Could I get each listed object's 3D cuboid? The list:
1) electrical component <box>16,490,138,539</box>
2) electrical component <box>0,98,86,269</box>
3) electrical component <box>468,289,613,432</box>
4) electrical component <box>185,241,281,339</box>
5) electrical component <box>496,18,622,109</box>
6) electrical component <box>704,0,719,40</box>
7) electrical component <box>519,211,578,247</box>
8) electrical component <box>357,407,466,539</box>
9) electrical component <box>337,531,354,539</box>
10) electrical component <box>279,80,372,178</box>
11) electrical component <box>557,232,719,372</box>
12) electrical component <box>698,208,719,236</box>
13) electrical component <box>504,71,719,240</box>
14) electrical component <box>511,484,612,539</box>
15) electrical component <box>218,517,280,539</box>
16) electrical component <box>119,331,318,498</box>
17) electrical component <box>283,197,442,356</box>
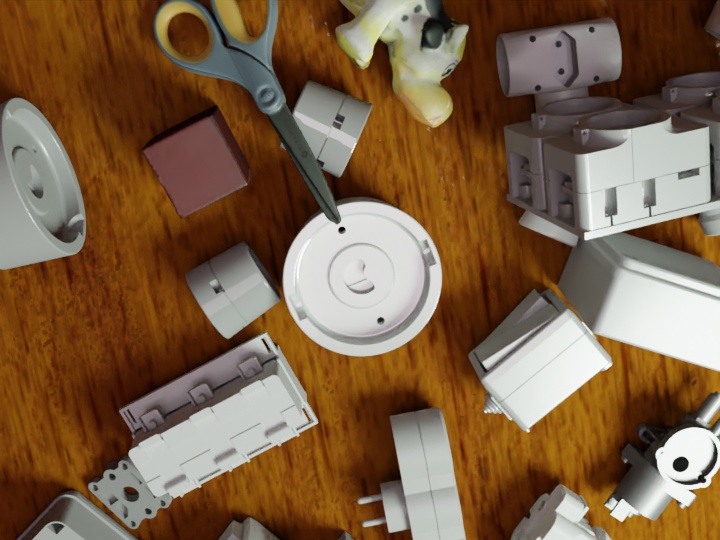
[{"bbox_3d":[-0.202,0.229,0.799,0.113,0.057,0.078,42,97,-12],"label":"electrical component"},{"bbox_3d":[-0.233,-0.052,0.707,0.060,0.108,0.108,-18,104,7],"label":"electrical component"},{"bbox_3d":[0.121,0.065,0.777,0.096,0.061,0.061,-40,102,6],"label":"electrical component"},{"bbox_3d":[-0.088,0.013,0.756,0.047,0.055,0.055,-33,103,1],"label":"electrical component"},{"bbox_3d":[0.138,-0.128,0.741,0.077,0.043,0.079,-9,104,-1],"label":"electrical component"},{"bbox_3d":[0.284,-0.162,0.716,0.099,0.099,0.064,26,107,-9],"label":"electrical component"},{"bbox_3d":[0.145,-0.054,0.762,0.044,0.044,0.065,22,96,-8],"label":"electrical component"},{"bbox_3d":[0.036,0.174,0.803,0.074,0.052,0.138,-11,103,0],"label":"electrical component"},{"bbox_3d":[-0.035,0.286,0.806,0.062,0.089,0.150,41,98,-11],"label":"electrical component"},{"bbox_3d":[-0.024,-0.097,0.734,0.047,0.055,0.055,24,101,-5],"label":"electrical component"},{"bbox_3d":[0.205,0.018,0.747,0.109,0.108,0.056,17,104,-7],"label":"electrical component"},{"bbox_3d":[0.257,-0.053,0.769,0.040,0.040,0.046,-26,98,3],"label":"electrical component"},{"bbox_3d":[0.199,-0.081,0.692,0.186,0.105,0.060,-13,110,-15],"label":"electrical component"},{"bbox_3d":[0.154,0.211,0.817,0.057,0.058,0.078,34,99,-8],"label":"electrical component"},{"bbox_3d":[-0.089,0.232,0.804,0.061,0.061,0.096,43,97,-12],"label":"electrical component"},{"bbox_3d":[-0.102,0.109,0.773,0.121,0.063,0.078,-28,103,3],"label":"electrical component"},{"bbox_3d":[0.000,0.000,0.755,0.108,0.060,0.108,-1,103,-3],"label":"electrical component"}]
